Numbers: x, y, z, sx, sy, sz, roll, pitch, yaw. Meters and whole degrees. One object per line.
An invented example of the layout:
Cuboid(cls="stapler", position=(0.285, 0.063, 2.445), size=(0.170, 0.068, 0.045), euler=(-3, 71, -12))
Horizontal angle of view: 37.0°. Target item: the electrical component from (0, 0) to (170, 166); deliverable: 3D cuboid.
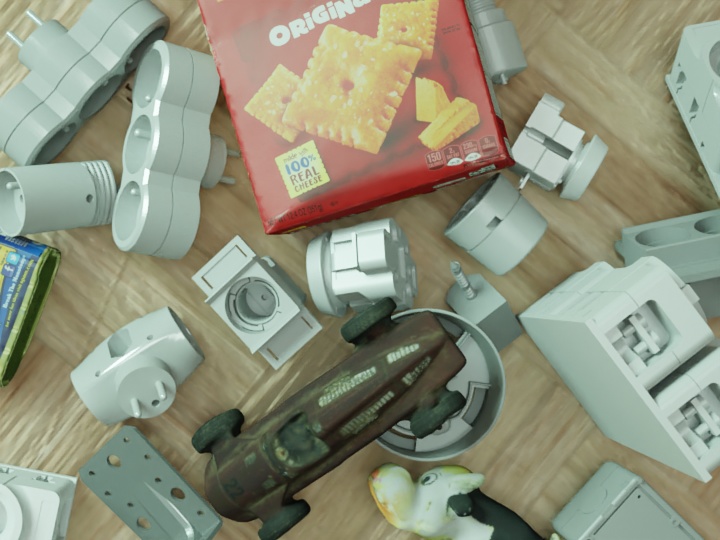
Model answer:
Cuboid(cls="electrical component", position=(-0.198, -0.138, 0.706), size=(0.074, 0.052, 0.138), euler=(42, 87, -1))

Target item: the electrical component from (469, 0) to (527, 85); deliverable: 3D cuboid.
Cuboid(cls="electrical component", position=(0.085, -0.160, 0.728), size=(0.040, 0.040, 0.078), euler=(-18, 89, -3))

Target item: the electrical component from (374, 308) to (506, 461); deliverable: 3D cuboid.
Cuboid(cls="electrical component", position=(0.042, 0.074, 0.708), size=(0.099, 0.064, 0.099), euler=(0, 89, -3))

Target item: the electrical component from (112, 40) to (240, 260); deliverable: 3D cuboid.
Cuboid(cls="electrical component", position=(-0.113, -0.075, 0.710), size=(0.074, 0.052, 0.138), euler=(11, 84, -35))

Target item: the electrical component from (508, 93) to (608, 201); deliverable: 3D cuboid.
Cuboid(cls="electrical component", position=(0.133, -0.078, 0.727), size=(0.055, 0.048, 0.066), euler=(30, 87, 5))

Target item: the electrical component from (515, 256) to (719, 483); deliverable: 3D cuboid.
Cuboid(cls="electrical component", position=(0.168, 0.053, 0.655), size=(0.060, 0.186, 0.105), euler=(-37, 91, -3))

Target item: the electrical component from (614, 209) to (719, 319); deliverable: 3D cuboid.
Cuboid(cls="electrical component", position=(0.244, -0.004, 0.721), size=(0.121, 0.078, 0.063), euler=(-11, 111, -4))

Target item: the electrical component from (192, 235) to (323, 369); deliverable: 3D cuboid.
Cuboid(cls="electrical component", position=(-0.065, 0.019, 0.704), size=(0.042, 0.064, 0.081), euler=(-42, 91, 9))

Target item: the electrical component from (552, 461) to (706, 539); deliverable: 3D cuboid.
Cuboid(cls="electrical component", position=(0.186, 0.183, 0.719), size=(0.096, 0.061, 0.061), euler=(44, 86, -9))

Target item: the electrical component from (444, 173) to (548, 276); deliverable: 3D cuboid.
Cuboid(cls="electrical component", position=(0.092, -0.029, 0.720), size=(0.047, 0.055, 0.055), euler=(41, 87, -5))

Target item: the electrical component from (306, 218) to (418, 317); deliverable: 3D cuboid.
Cuboid(cls="electrical component", position=(0.000, 0.000, 0.707), size=(0.057, 0.078, 0.058), euler=(-9, 71, 16))

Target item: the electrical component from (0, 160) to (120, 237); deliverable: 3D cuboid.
Cuboid(cls="electrical component", position=(-0.192, -0.048, 0.699), size=(0.081, 0.043, 0.043), euler=(-12, 89, -45))

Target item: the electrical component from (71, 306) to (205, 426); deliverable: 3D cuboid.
Cuboid(cls="electrical component", position=(-0.140, 0.070, 0.693), size=(0.077, 0.079, 0.043), euler=(-35, 119, -3))

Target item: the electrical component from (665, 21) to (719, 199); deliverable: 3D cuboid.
Cuboid(cls="electrical component", position=(0.282, -0.082, 0.684), size=(0.105, 0.060, 0.186), euler=(-11, 59, -3))

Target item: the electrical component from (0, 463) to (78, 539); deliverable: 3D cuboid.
Cuboid(cls="electrical component", position=(-0.290, 0.173, 0.690), size=(0.186, 0.060, 0.105), euler=(11, 88, -3))
